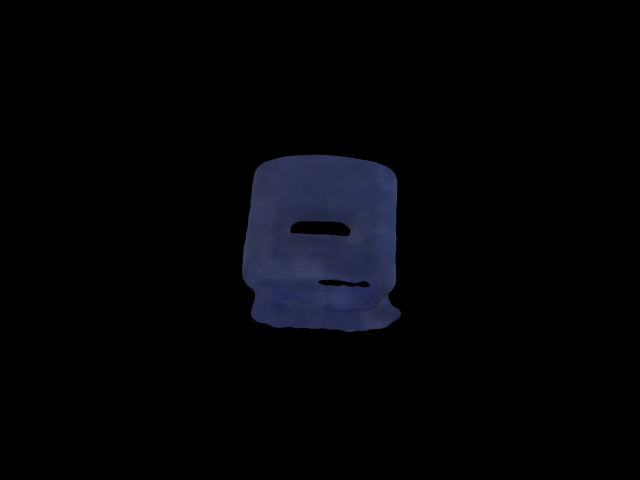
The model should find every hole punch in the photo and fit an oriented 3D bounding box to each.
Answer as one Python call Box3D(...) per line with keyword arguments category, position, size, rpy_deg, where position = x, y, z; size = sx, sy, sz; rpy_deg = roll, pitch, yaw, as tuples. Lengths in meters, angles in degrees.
Box3D(category="hole punch", position=(0.004, 0.001, 0.400), size=(0.108, 0.091, 0.101), rpy_deg=(2, 40, 2))
